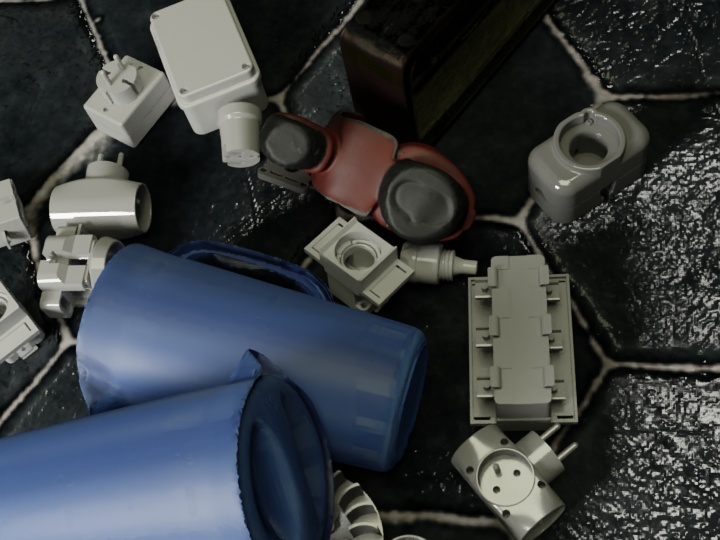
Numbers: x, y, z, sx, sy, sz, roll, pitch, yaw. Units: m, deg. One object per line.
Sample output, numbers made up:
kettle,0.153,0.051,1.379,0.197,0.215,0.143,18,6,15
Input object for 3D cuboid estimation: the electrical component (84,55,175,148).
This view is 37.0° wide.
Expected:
electrical component,-0.213,-0.163,0.969,0.047,0.076,0.065,27,71,21

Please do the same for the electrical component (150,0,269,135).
electrical component,-0.138,-0.191,0.983,0.078,0.057,0.113,-22,62,-3

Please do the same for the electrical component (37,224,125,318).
electrical component,-0.229,0.001,0.900,0.057,0.058,0.078,-1,63,12

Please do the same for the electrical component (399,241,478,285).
electrical component,0.064,-0.005,0.867,0.061,0.035,0.035,6,64,10

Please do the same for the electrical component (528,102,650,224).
electrical component,0.186,-0.090,0.876,0.095,0.059,0.053,-33,63,-8

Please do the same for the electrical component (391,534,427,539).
electrical component,0.054,0.213,0.733,0.079,0.077,0.043,5,64,11

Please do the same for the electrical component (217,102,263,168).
electrical component,-0.106,-0.119,0.951,0.040,0.040,0.046,-7,68,6

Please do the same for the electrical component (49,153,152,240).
electrical component,-0.224,-0.069,0.942,0.077,0.043,0.079,-1,63,9

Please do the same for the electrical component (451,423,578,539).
electrical component,0.120,0.142,0.775,0.079,0.044,0.077,-38,64,-6

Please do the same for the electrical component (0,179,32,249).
electrical component,-0.326,-0.045,0.946,0.055,0.048,0.066,-19,62,-9

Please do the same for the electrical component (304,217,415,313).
electrical component,0.000,0.000,0.857,0.081,0.063,0.042,37,67,24

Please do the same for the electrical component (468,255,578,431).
electrical component,0.121,0.054,0.811,0.079,0.063,0.121,-2,63,8

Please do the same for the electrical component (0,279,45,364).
electrical component,-0.296,0.042,0.885,0.042,0.063,0.081,-38,64,-12
